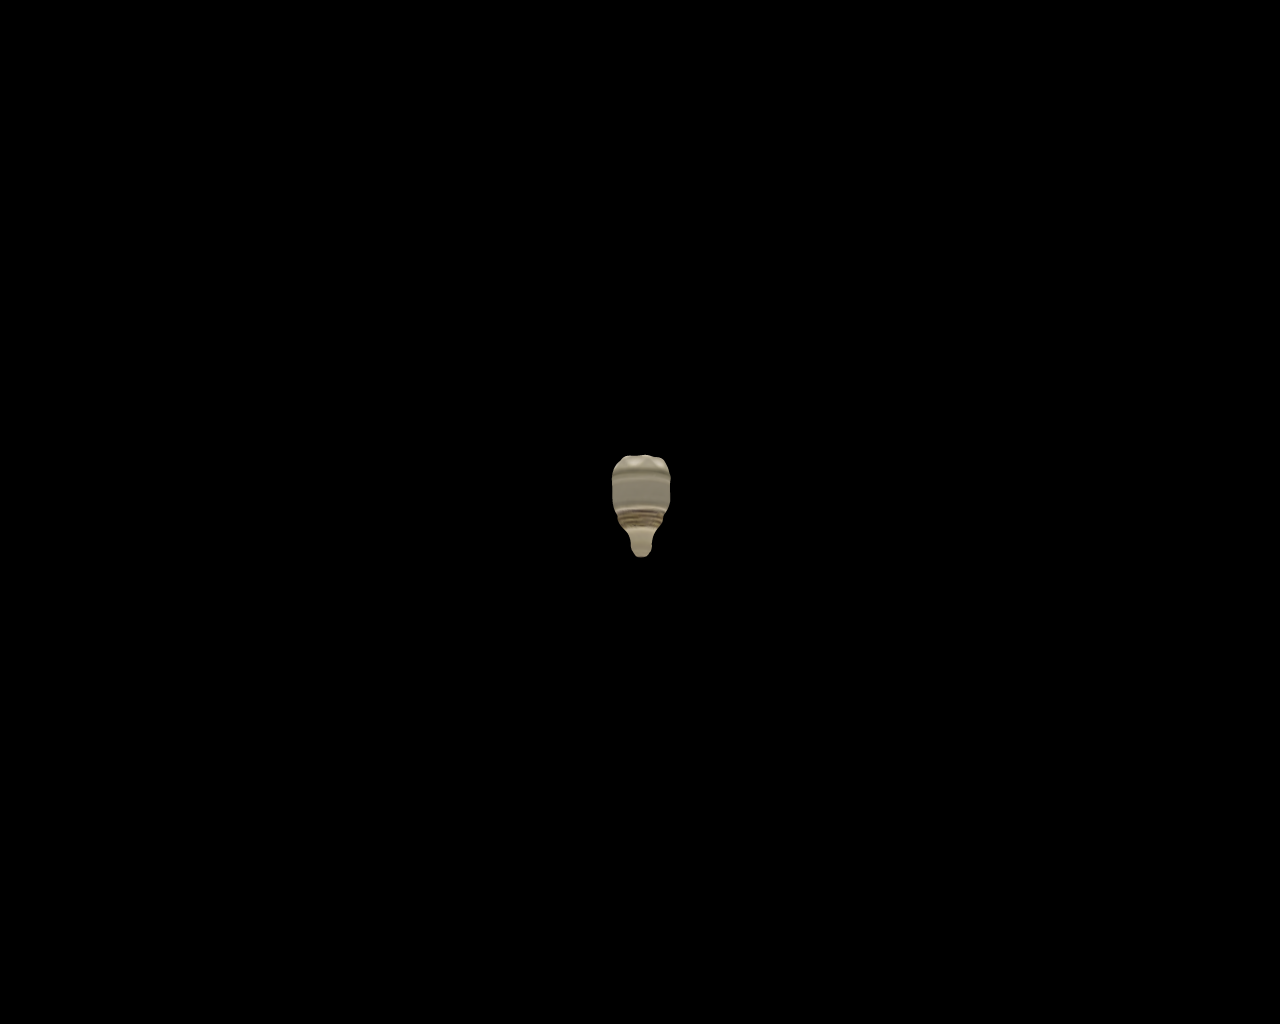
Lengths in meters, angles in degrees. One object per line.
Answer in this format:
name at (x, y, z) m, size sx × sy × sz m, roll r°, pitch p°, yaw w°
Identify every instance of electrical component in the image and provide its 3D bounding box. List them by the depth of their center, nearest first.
electrical component at (0.001, -0.003, 0.650) m, size 0.035 × 0.061 × 0.035 m, roll 0°, pitch -9°, yaw 0°
